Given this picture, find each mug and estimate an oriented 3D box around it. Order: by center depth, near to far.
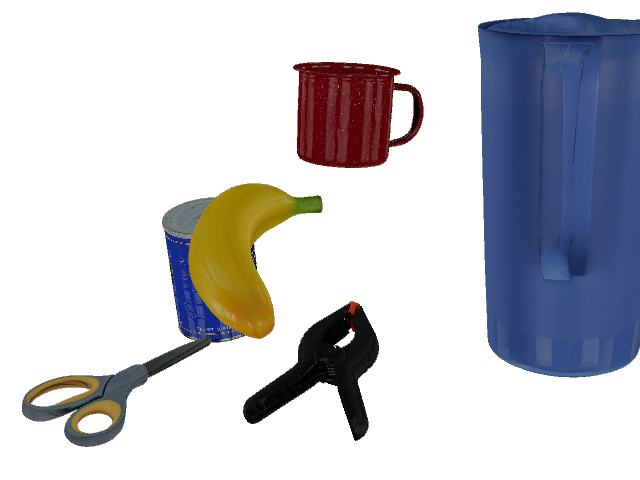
[{"bbox_3d":[0.033,-0.110,0.935,0.117,0.081,0.093,-1,15,-12],"label":"mug"}]

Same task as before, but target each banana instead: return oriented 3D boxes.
[{"bbox_3d":[-0.046,0.002,0.650,0.070,0.037,0.197,0,24,9],"label":"banana"}]

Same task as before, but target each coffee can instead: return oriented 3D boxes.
[{"bbox_3d":[-0.125,0.033,1.247,0.103,0.140,0.103,-4,25,2],"label":"coffee can"}]

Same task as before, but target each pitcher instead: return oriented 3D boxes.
[{"bbox_3d":[0.170,-0.031,0.731,0.149,0.243,0.145,-9,18,-27],"label":"pitcher"}]

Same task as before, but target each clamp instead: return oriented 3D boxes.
[{"bbox_3d":[0.016,0.125,1.017,0.120,0.039,0.171,16,46,24],"label":"clamp"}]

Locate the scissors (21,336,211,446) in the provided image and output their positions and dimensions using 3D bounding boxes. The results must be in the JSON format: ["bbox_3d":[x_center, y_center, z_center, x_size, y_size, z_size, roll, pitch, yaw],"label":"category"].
[{"bbox_3d":[-0.161,0.133,0.947,0.201,0.016,0.096,-12,35,-34],"label":"scissors"}]
